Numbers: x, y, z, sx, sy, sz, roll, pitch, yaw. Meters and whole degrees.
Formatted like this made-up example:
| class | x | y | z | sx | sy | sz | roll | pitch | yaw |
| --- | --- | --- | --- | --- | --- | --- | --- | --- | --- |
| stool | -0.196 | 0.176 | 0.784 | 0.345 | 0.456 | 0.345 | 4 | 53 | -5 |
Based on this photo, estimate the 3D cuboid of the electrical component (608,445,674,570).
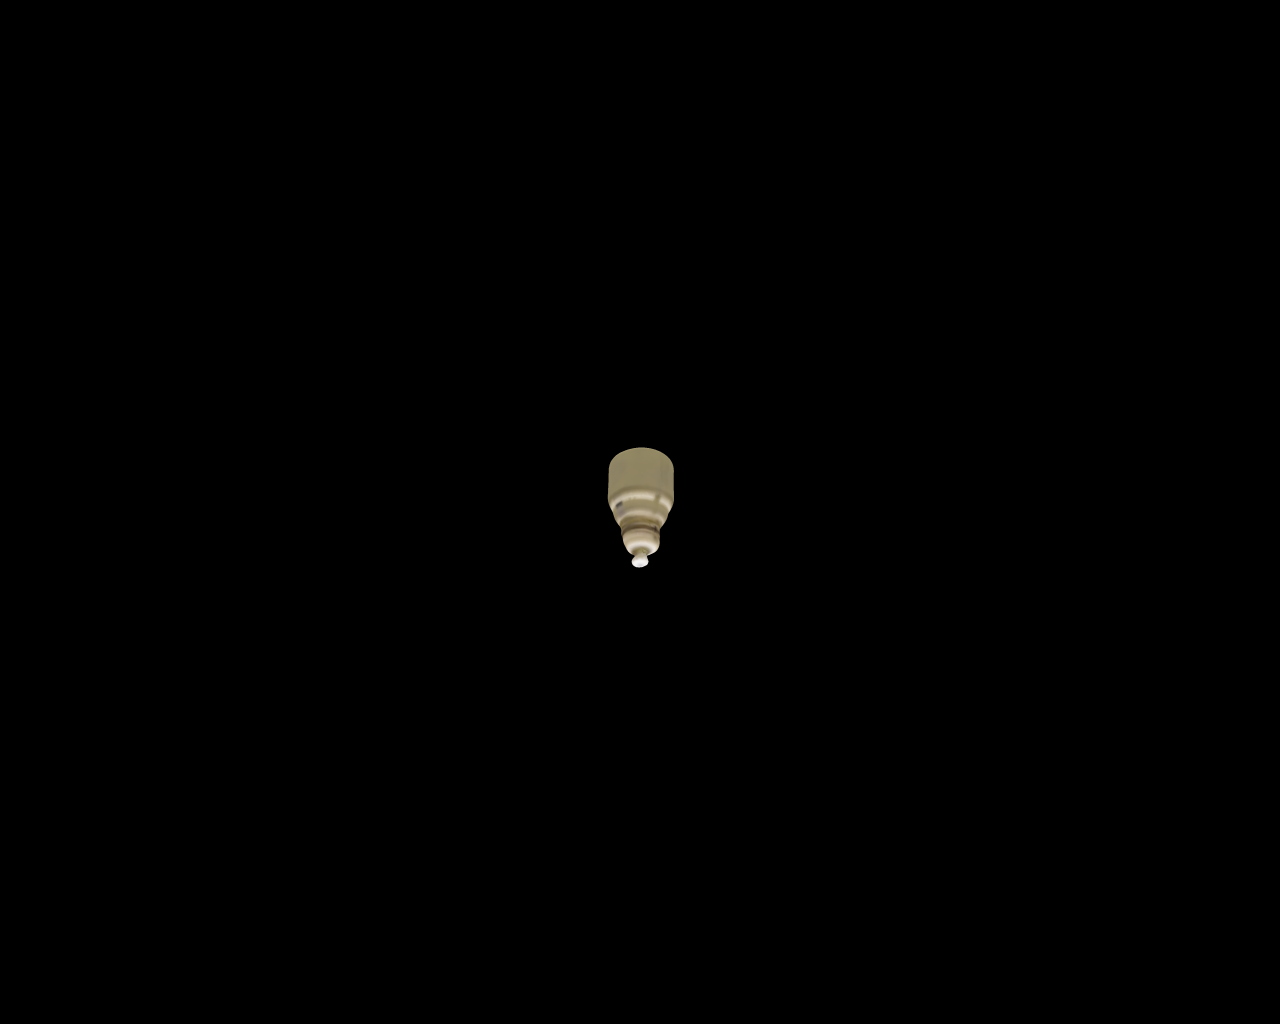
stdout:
| class | x | y | z | sx | sy | sz | roll | pitch | yaw |
| --- | --- | --- | --- | --- | --- | --- | --- | --- | --- |
| electrical component | 0.001 | -0.003 | 0.650 | 0.040 | 0.078 | 0.040 | 0 | -29 | 0 |
